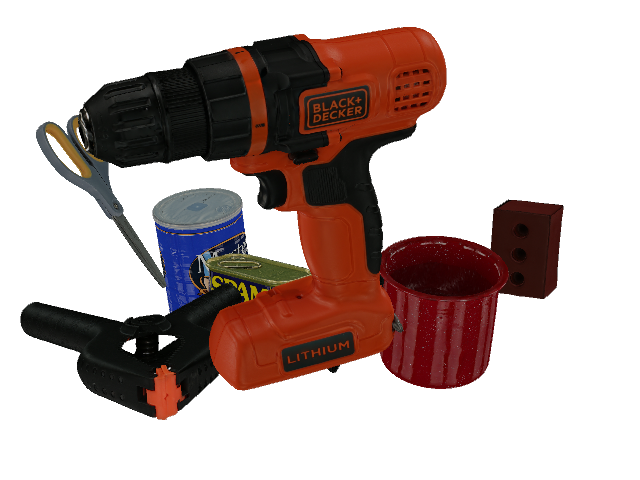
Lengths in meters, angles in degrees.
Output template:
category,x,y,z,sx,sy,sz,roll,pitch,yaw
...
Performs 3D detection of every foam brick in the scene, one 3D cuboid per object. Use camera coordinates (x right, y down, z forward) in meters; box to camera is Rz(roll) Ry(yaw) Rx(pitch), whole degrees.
category,x,y,z,sx,sy,sz,roll,pitch,yaw
foam brick,0.182,0.007,0.946,0.053,0.078,0.051,7,16,24

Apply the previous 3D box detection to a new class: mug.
category,x,y,z,sx,sy,sz,roll,pitch,yaw
mug,0.080,0.048,0.784,0.093,0.081,0.117,-12,31,-24

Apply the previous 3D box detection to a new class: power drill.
category,x,y,z,sx,sy,sz,roll,pitch,yaw
power drill,-0.025,-0.013,0.552,0.184,0.188,0.057,-12,37,-17

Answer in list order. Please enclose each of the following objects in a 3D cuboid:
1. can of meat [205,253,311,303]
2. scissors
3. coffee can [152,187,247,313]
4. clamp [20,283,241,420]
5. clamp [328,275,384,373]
category,x,y,z,sx,sy,sz,roll,pitch,yaw
can of meat,-0.061,0.064,1.005,0.102,0.084,0.057,13,17,34
scissors,-0.212,-0.049,1.093,0.016,0.201,0.096,-27,26,27
coffee can,-0.134,0.023,1.240,0.103,0.140,0.103,-5,25,2
clamp,-0.109,0.068,0.729,0.164,0.036,0.210,-8,14,-21
clamp,0.068,0.080,1.195,0.120,0.171,0.039,6,-43,-1
